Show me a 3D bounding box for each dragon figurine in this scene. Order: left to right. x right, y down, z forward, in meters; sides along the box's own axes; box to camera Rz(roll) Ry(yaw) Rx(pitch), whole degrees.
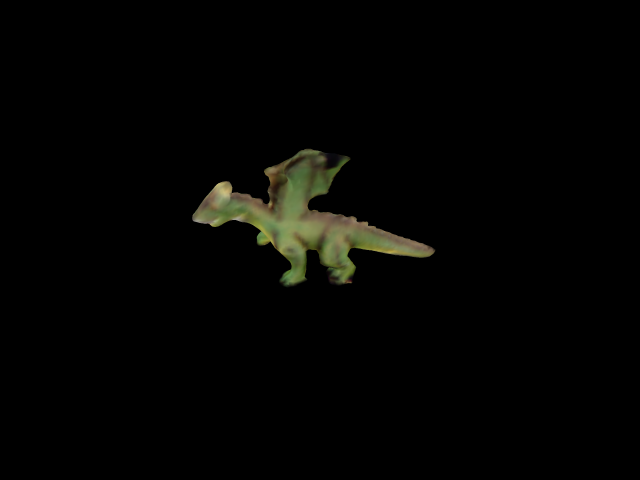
[{"bbox_3d":[0.003,-0.043,0.850,0.410,0.125,0.237,-5,-42,-4],"label":"dragon figurine"}]
